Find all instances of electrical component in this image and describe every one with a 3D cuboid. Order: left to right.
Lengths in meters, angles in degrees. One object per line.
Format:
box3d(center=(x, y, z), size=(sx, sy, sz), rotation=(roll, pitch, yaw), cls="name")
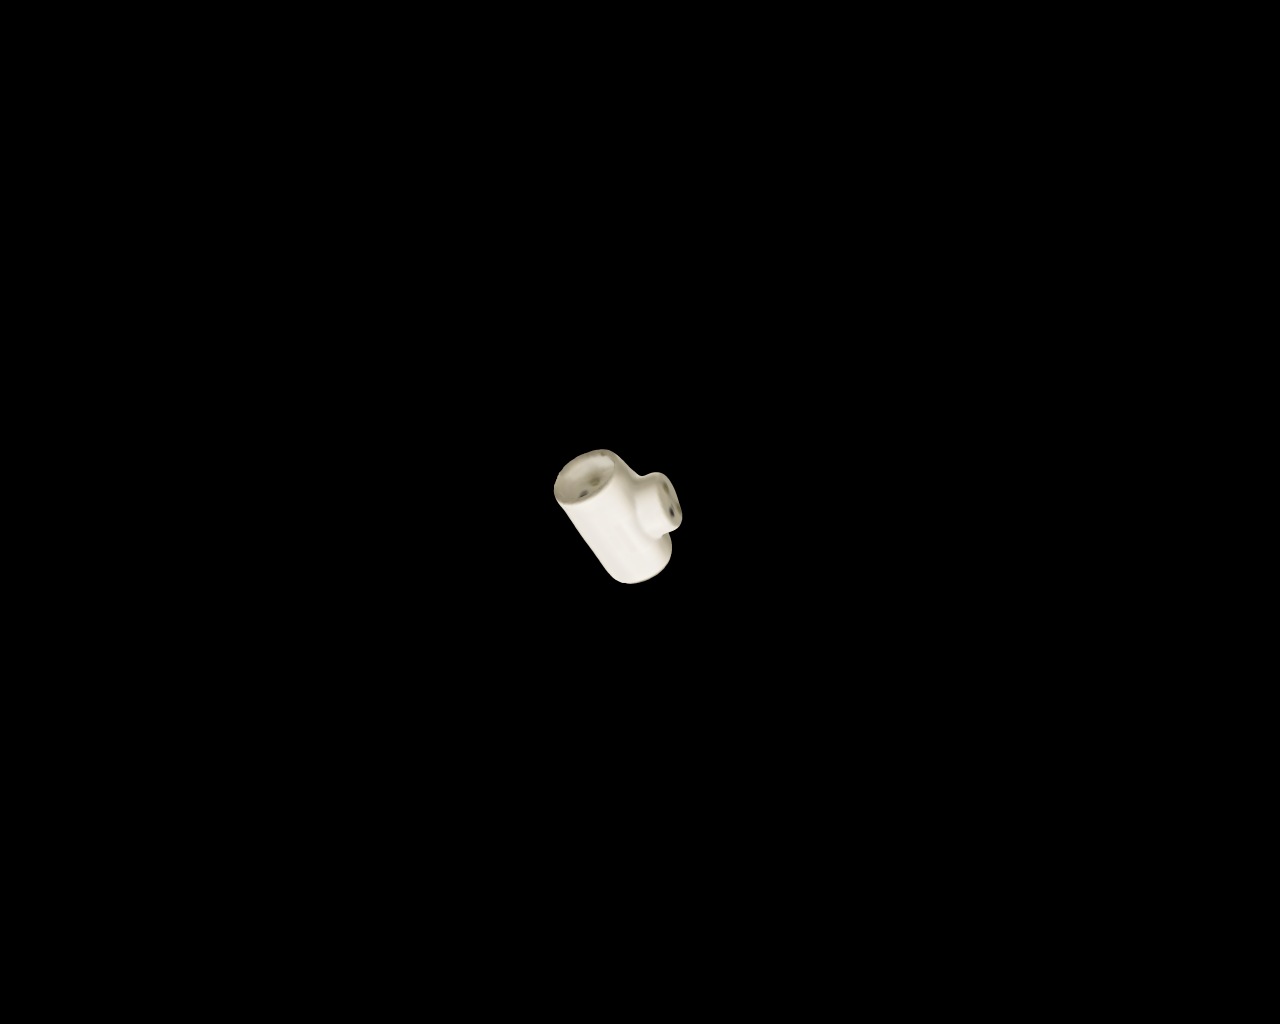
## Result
box3d(center=(0.001, -0.003, 0.650), size=(0.079, 0.043, 0.077), rotation=(-20, -50, 17), cls="electrical component")
